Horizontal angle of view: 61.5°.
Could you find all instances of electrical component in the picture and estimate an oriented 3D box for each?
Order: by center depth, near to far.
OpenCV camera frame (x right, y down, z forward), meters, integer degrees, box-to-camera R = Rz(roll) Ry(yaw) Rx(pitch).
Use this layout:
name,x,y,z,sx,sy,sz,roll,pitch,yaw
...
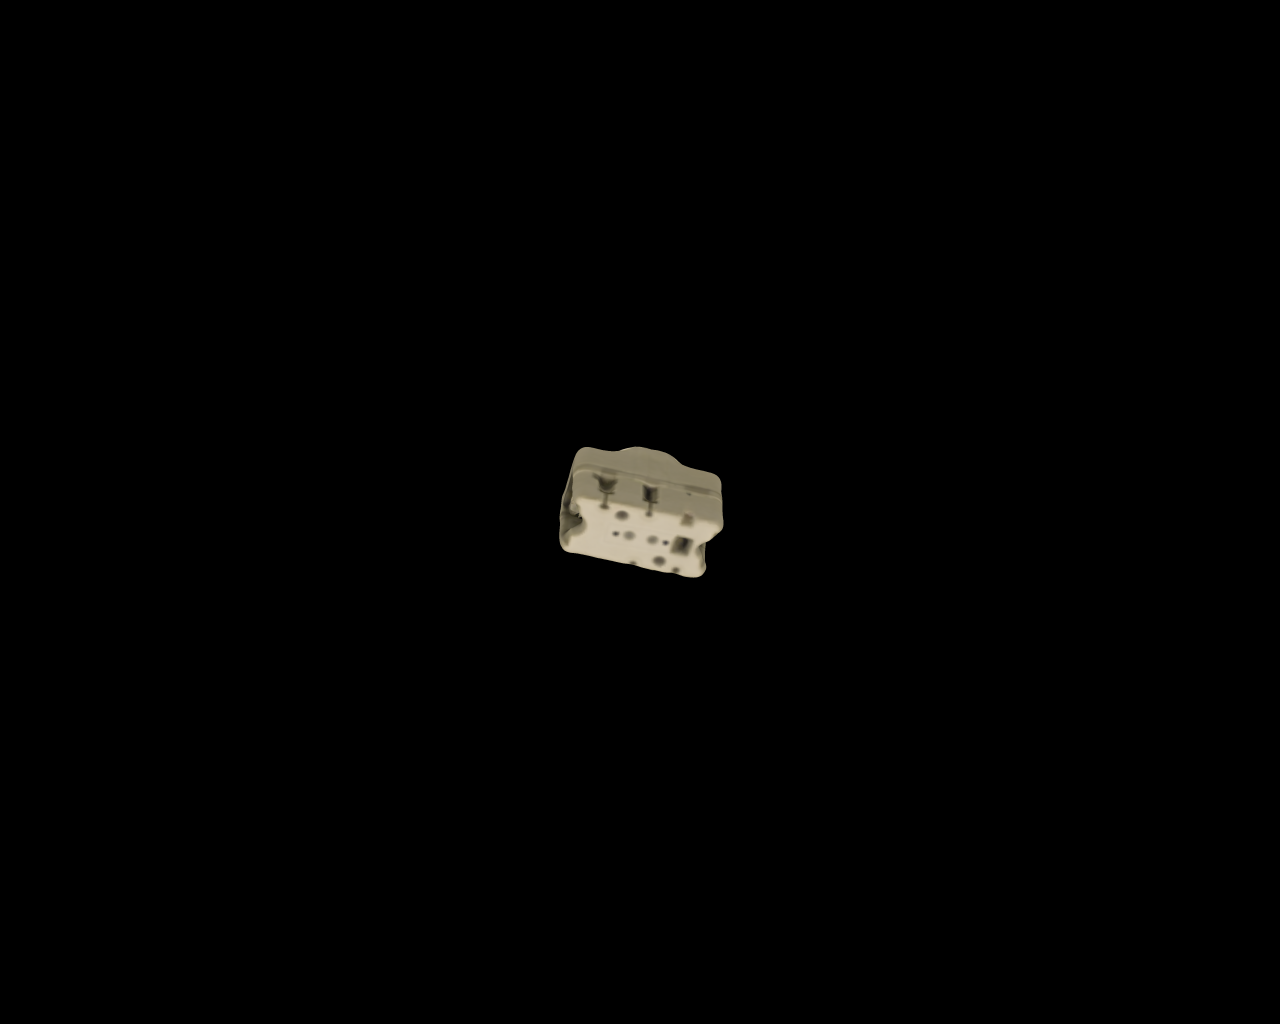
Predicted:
name,x,y,z,sx,sy,sz,roll,pitch,yaw
electrical component,0.001,-0.003,0.650,0.089,0.050,0.056,12,40,-10
